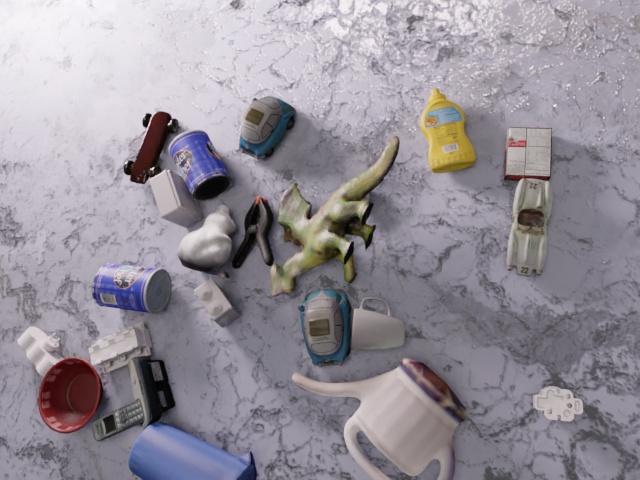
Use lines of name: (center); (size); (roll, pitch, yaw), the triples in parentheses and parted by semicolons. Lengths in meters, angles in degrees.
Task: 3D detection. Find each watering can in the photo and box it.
watering can: (0.125, 0.319, 0.985); (0.351, 0.225, 0.103); (41, -3, 19)

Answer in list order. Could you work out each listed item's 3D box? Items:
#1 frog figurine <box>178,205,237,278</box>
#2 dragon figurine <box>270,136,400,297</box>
frog figurine: (-0.246, -0.006, 1.160); (0.122, 0.160, 0.137); (17, -6, -35)
dragon figurine: (0.003, -0.056, 1.115); (0.244, 0.411, 0.121); (21, -3, 28)
